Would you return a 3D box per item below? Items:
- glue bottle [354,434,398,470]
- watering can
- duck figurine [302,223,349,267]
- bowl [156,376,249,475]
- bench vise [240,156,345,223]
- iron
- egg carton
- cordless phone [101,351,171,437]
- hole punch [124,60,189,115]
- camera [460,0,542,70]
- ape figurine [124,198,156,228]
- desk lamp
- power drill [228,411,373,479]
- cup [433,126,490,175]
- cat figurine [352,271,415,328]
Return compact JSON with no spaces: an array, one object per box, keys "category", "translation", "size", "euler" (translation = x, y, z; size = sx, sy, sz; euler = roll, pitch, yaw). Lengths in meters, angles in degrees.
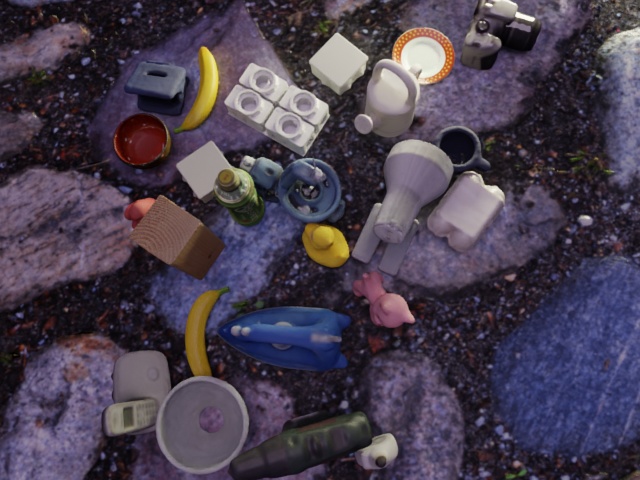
[{"category":"glue bottle","translation":[0.098,0.367,0.974],"size":[0.078,0.173,0.037],"euler":[-18,78,-1]},{"category":"watering can","translation":[0.136,-0.271,1.092],"size":[0.101,0.194,0.173],"euler":[18,80,6]},{"category":"duck figurine","translation":[0.010,0.004,1.095],"size":[0.104,0.086,0.077],"euler":[43,83,9]},{"category":"bowl","translation":[-0.206,0.333,1.042],"size":[0.167,0.075,0.167],"euler":[0,79,2]},{"category":"bench vise","translation":[-0.056,-0.100,1.050],"size":[0.207,0.220,0.121],"euler":[7,79,4]},{"category":"iron","translation":[-0.075,0.173,1.036],"size":[0.258,0.141,0.119],"euler":[3,79,3]},{"category":"egg carton","translation":[0.283,-0.054,1.106],"size":[0.107,0.069,0.150],"euler":[36,82,8]},{"category":"cordless phone","translation":[-0.329,0.269,1.003],"size":[0.094,0.185,0.147],"euler":[-11,78,0]},{"category":"hole punch","translation":[-0.333,-0.321,1.170],"size":[0.108,0.091,0.101],"euler":[9,79,4]},{"category":"camera","translation":[0.371,-0.424,1.162],"size":[0.136,0.101,0.143],"euler":[19,80,6]},{"category":"ape figurine","translation":[-0.344,-0.051,1.115],"size":[0.077,0.092,0.076],"euler":[43,83,10]},{"category":"desk lamp","translation":[0.146,-0.054,1.038],"size":[0.118,0.213,0.203],"euler":[24,80,7]},{"category":"power drill","translation":[-0.027,0.344,0.965],"size":[0.229,0.208,0.075],"euler":[-17,78,-1]},{"category":"cup","translation":[0.271,-0.158,1.115],"size":[0.117,0.095,0.092],"euler":[31,81,8]},{"category":"cat figurine","translation":[0.115,0.113,1.054],"size":[0.067,0.118,0.127],"euler":[-34,79,-5]}]
